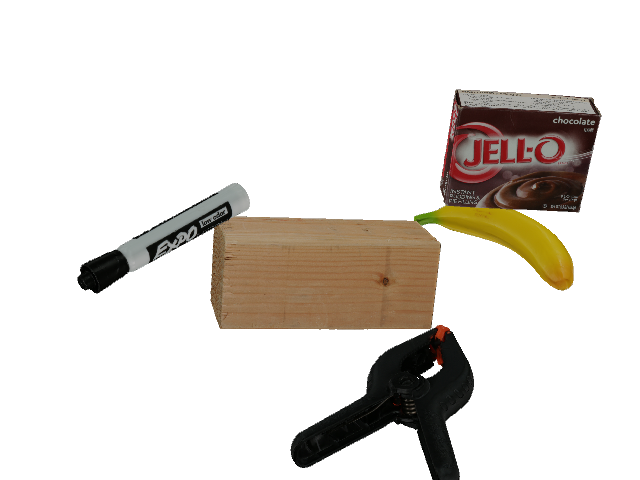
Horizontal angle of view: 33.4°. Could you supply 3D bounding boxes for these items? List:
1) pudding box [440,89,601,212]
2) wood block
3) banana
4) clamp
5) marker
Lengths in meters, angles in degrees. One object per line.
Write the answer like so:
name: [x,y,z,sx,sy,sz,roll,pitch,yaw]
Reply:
pudding box: [0.157,-0.071,0.850,0.113,0.090,0.039,2,35,-3]
wood block: [0.001,0.032,1.037,0.206,0.091,0.090,2,15,-12]
banana: [0.182,-0.001,1.040,0.069,0.037,0.198,-39,38,-23]
clamp: [0.071,0.121,0.769,0.120,0.039,0.171,18,40,29]
marker: [-0.093,-0.002,0.638,0.120,0.020,0.020,-31,19,-34]
